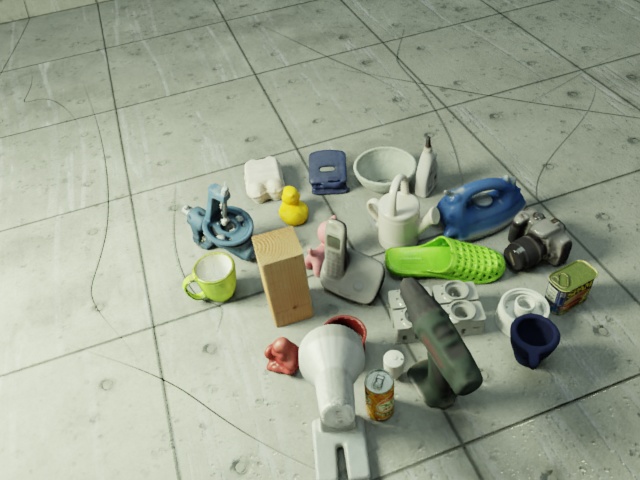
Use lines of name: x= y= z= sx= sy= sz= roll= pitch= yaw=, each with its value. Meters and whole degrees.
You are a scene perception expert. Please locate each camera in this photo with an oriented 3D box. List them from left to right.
camera: x=0.481 y=0.000 z=1.313 sx=0.137 sy=0.101 sz=0.142 roll=-25 pitch=48 yaw=-18

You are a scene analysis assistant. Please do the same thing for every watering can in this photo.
watering can: x=0.194 y=-0.070 z=1.350 sx=0.172 sy=0.194 sz=0.101 roll=1 pitch=45 yaw=8

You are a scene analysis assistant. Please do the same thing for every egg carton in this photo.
egg carton: x=-0.154 y=-0.168 z=1.577 sx=0.107 sy=0.069 sz=0.150 roll=-12 pitch=45 yaw=-5

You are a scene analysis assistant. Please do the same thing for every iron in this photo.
iron: x=0.399 y=-0.099 z=1.392 sx=0.258 sy=0.142 sz=0.118 roll=-19 pitch=46 yaw=-12

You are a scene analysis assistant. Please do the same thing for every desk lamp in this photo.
desk lamp: x=0.031 y=0.285 z=1.002 sx=0.118 sy=0.214 sz=0.203 roll=-7 pitch=45 yaw=0

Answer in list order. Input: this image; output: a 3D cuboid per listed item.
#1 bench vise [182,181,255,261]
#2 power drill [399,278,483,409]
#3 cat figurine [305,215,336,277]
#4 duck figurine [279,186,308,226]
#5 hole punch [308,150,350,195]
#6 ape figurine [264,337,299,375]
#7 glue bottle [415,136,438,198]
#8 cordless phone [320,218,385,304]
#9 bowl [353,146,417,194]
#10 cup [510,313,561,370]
bench vise: x=-0.256 y=-0.051 z=1.365 sx=0.207 sy=0.220 sz=0.121 roll=7 pitch=46 yaw=13
power drill: x=0.211 y=0.207 z=1.061 sx=0.076 sy=0.209 sz=0.229 roll=-22 pitch=47 yaw=-14
cat figurine: x=0.012 y=0.005 z=1.351 sx=0.067 sy=0.118 sz=0.128 roll=28 pitch=55 yaw=30
duck figurine: x=-0.072 y=-0.096 z=1.483 sx=0.077 sy=0.086 sz=0.104 roll=-14 pitch=45 yaw=-7
hole punch: x=0.024 y=-0.184 z=1.557 sx=0.108 sy=0.091 sz=0.101 roll=-4 pitch=45 yaw=3
ape figurine: x=-0.075 y=0.228 z=1.156 sx=0.076 sy=0.092 sz=0.077 roll=-25 pitch=48 yaw=-18
glue bottle: x=0.278 y=-0.196 z=1.480 sx=0.037 sy=0.173 sz=0.078 roll=23 pitch=52 yaw=27
cordless phone: x=0.069 y=0.043 z=1.258 sx=0.147 sy=0.185 sz=0.094 roll=19 pitch=50 yaw=23
bowl: x=0.176 y=-0.176 z=1.543 sx=0.167 sy=0.075 sz=0.167 roll=-3 pitch=45 yaw=4
cup: x=0.410 y=0.215 z=1.111 sx=0.091 sy=0.095 sz=0.118 roll=7 pitch=47 yaw=14
